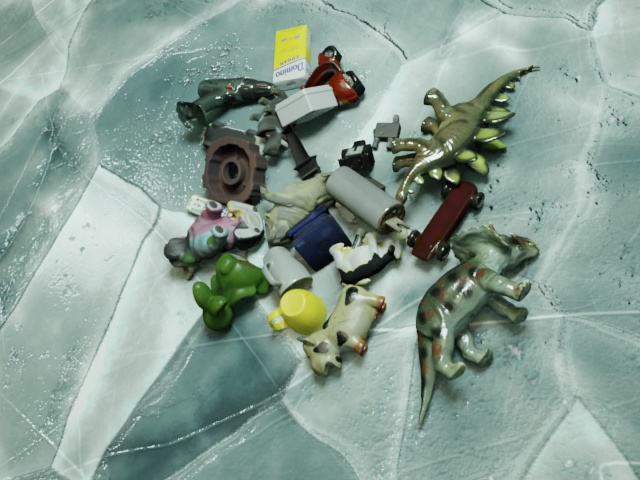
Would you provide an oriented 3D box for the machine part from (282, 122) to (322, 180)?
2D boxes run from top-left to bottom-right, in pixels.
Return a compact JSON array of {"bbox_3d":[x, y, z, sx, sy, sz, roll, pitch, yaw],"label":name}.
[{"bbox_3d":[-0.047,-0.209,1.269,0.039,0.084,0.138,-25,91,-33],"label":"machine part"}]

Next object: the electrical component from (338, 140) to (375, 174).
[{"bbox_3d":[0.086,-0.191,1.244,0.075,0.047,0.119,-10,24,13],"label":"electrical component"}]

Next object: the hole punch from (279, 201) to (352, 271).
[{"bbox_3d":[-0.002,-0.004,1.163,0.142,0.115,0.092,-34,68,3],"label":"hole punch"}]

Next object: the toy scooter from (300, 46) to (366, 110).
[{"bbox_3d":[0.023,-0.390,1.347,0.135,0.075,0.184,-37,63,12],"label":"toy scooter"}]

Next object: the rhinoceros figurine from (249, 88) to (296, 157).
[{"bbox_3d":[-0.113,-0.289,1.338,0.073,0.112,0.190,-23,44,36],"label":"rhinoceros figurine"}]

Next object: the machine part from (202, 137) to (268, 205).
[{"bbox_3d":[-0.207,-0.164,1.307,0.180,0.056,0.179,0,90,30],"label":"machine part"}]

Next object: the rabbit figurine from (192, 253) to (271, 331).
[{"bbox_3d":[-0.200,0.125,1.168,0.121,0.159,0.170,27,93,18],"label":"rabbit figurine"}]

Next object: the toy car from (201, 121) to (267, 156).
[{"bbox_3d":[-0.225,-0.253,1.388,0.202,0.056,0.073,18,81,28],"label":"toy car"}]

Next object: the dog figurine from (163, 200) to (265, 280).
[{"bbox_3d":[-0.254,0.007,1.260,0.219,0.191,0.108,-42,58,39],"label":"dog figurine"}]

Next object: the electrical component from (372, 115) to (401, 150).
[{"bbox_3d":[0.156,-0.254,1.266,0.063,0.021,0.094,8,70,24],"label":"electrical component"}]

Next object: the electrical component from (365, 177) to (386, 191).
[{"bbox_3d":[0.099,-0.108,1.201,0.102,0.078,0.045,32,124,25],"label":"electrical component"}]

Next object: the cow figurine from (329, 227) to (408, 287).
[{"bbox_3d":[0.112,0.034,1.115,0.167,0.068,0.098,-19,75,4],"label":"cow figurine"}]

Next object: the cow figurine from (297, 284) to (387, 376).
[{"bbox_3d":[0.040,0.181,1.077,0.127,0.085,0.195,24,79,21],"label":"cow figurine"}]

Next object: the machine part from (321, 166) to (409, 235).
[{"bbox_3d":[0.092,-0.083,1.110,0.079,0.079,0.243,-47,52,-4],"label":"machine part"}]

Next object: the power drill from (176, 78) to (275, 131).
[{"bbox_3d":[-0.258,-0.366,1.403,0.232,0.085,0.207,14,49,31],"label":"power drill"}]

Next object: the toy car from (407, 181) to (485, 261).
[{"bbox_3d":[0.260,-0.038,1.112,0.089,0.053,0.202,26,73,32],"label":"toy car"}]

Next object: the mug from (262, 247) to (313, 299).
[{"bbox_3d":[-0.085,0.068,1.158,0.080,0.109,0.107,-53,58,29],"label":"mug"}]

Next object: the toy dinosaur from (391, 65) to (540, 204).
[{"bbox_3d":[0.305,-0.239,1.159,0.199,0.105,0.471,29,72,25],"label":"toy dinosaur"}]

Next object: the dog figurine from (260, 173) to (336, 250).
[{"bbox_3d":[-0.033,-0.063,1.218,0.191,0.121,0.172,-6,105,-5],"label":"dog figurine"}]

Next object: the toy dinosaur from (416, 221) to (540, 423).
[{"bbox_3d":[0.258,0.127,1.008,0.405,0.131,0.192,-47,48,0],"label":"toy dinosaur"}]
